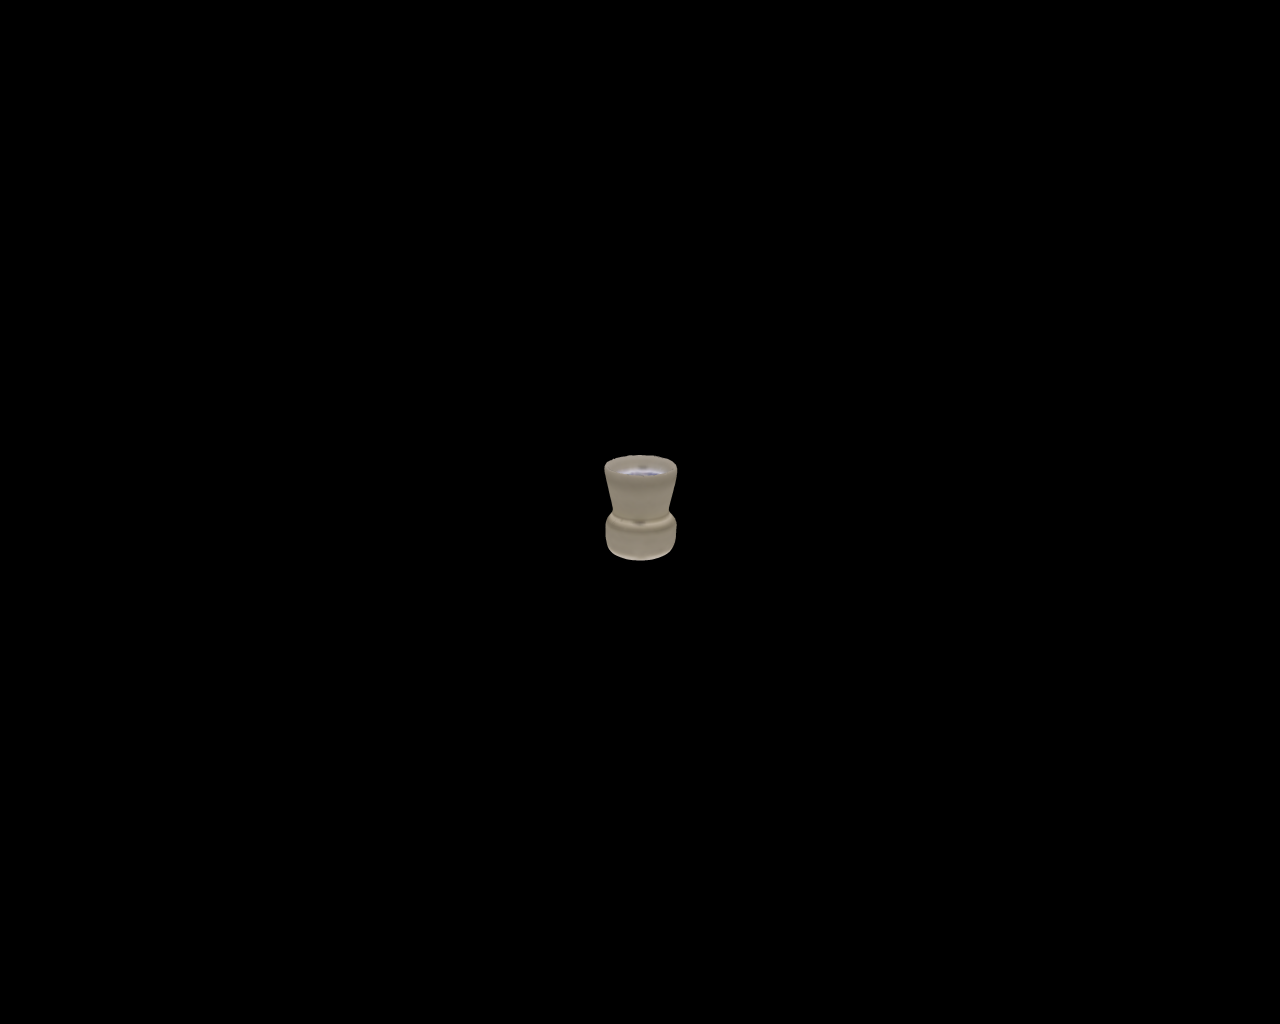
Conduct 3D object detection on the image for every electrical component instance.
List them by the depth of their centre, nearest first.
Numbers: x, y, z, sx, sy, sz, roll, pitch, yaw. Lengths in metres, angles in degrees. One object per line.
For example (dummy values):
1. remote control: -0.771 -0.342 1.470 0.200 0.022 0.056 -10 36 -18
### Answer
1. electrical component: 0.001 -0.003 0.650 0.045 0.055 0.045 0 20 0
